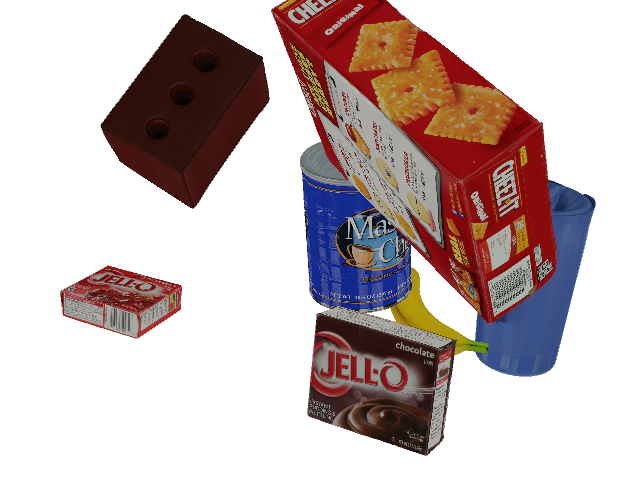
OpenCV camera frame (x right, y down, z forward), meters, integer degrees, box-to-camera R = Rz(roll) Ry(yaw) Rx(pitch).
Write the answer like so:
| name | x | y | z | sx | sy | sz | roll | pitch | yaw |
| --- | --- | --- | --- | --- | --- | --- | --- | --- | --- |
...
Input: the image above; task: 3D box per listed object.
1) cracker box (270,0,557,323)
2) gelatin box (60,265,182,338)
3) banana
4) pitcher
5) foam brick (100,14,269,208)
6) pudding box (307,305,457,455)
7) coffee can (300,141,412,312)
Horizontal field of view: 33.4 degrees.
| name | x | y | z | sx | sy | sz | roll | pitch | yaw |
| --- | --- | --- | --- | --- | --- | --- | --- | --- | --- |
| cracker box | 0.067 | -0.068 | 0.735 | 0.072 | 0.214 | 0.164 | -34 | -38 | -9 |
| gelatin box | -0.187 | 0.056 | 1.004 | 0.089 | 0.030 | 0.073 | 14 | 24 | 23 |
| banana | 0.115 | 0.083 | 1.213 | 0.069 | 0.037 | 0.198 | 5 | 24 | -24 |
| pitcher | 0.258 | 0.050 | 1.365 | 0.149 | 0.243 | 0.145 | 5 | 23 | 2 |
| foam brick | -0.070 | -0.068 | 0.568 | 0.053 | 0.078 | 0.051 | 30 | -13 | 10 |
| pudding box | 0.047 | 0.109 | 0.850 | 0.114 | 0.090 | 0.039 | 13 | 18 | 27 |
| coffee can | 0.036 | -0.017 | 1.019 | 0.103 | 0.140 | 0.103 | -3 | 28 | 1 |
